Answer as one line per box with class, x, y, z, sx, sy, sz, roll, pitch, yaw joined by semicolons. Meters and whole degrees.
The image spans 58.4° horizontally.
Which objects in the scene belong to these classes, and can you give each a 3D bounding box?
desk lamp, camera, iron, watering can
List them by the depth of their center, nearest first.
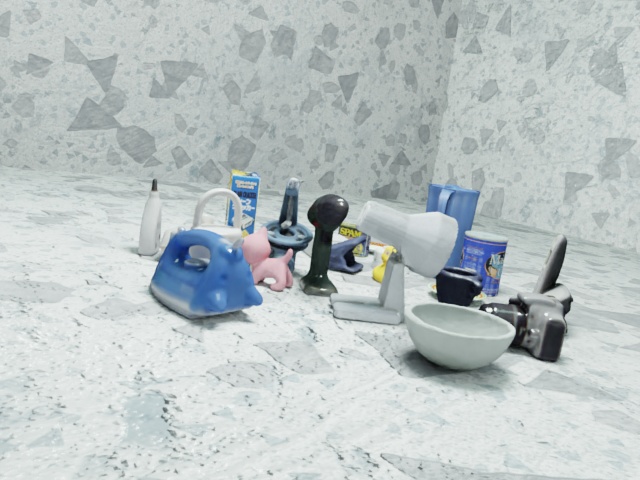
iron;-0.212;0.042;0.982;0.257;0.141;0.119;16;13;40
camera;0.346;0.136;1.004;0.136;0.101;0.143;8;10;2
desk lamp;0.135;0.041;1.052;0.203;0.213;0.118;7;10;-7
watering can;-0.205;-0.005;1.104;0.172;0.194;0.101;16;13;39

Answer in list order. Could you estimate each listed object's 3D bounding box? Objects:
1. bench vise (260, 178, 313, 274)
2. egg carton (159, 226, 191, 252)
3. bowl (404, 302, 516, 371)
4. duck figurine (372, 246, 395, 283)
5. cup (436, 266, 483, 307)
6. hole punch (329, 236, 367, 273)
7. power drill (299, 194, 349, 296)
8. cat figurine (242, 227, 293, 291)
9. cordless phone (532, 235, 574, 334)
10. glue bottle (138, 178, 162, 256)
bench vise;-0.086;-0.041;1.329;0.122;0.220;0.206;4;11;-23
egg carton;-0.296;0.011;1.310;0.107;0.069;0.150;9;10;7
bowl;0.206;0.153;0.870;0.167;0.075;0.167;8;10;-1
duck figurine;0.168;0.056;1.372;0.077;0.086;0.104;8;10;1
cup;0.273;0.110;1.119;0.092;0.095;0.117;4;11;-23
hole punch;0.058;0.028;1.429;0.101;0.091;0.109;11;10;17
power drill;0.011;0.004;1.181;0.076;0.208;0.229;6;10;-12
cat figurine;-0.114;0.034;1.177;0.127;0.118;0.067;11;10;16
cordless phone;0.464;0.084;1.155;0.094;0.185;0.148;10;10;11
glue bottle;-0.383;-0.054;1.309;0.037;0.173;0.078;7;10;-3
